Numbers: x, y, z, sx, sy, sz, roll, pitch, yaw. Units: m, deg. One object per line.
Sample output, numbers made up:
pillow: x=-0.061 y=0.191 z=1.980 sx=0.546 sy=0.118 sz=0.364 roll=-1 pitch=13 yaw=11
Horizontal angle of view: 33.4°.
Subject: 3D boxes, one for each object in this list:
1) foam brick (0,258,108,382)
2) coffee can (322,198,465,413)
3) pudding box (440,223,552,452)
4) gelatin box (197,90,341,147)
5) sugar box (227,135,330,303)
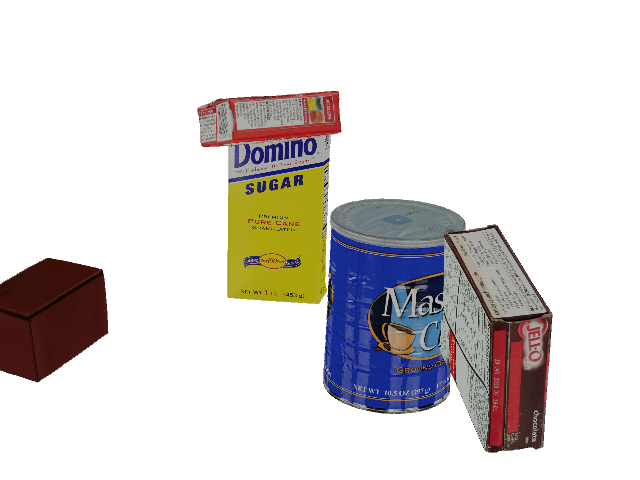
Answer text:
foam brick: x=-0.194 y=0.053 z=0.746 sx=0.053 sy=0.051 sz=0.078 roll=12 pitch=28 yaw=27
coffee can: x=0.056 y=0.048 z=0.830 sx=0.103 sy=0.140 sz=0.103 roll=2 pitch=19 yaw=-1
pudding box: x=0.101 y=0.055 z=0.627 sx=0.039 sy=0.090 sz=0.113 roll=-5 pitch=27 yaw=-8
gelatin box: x=-0.035 y=-0.080 z=0.701 sx=0.073 sy=0.030 sz=0.089 roll=-6 pitch=5 yaw=-19
sugar box: x=-0.040 y=-0.032 z=1.006 sx=0.093 sy=0.176 sz=0.048 roll=3 pitch=15 yaw=8
